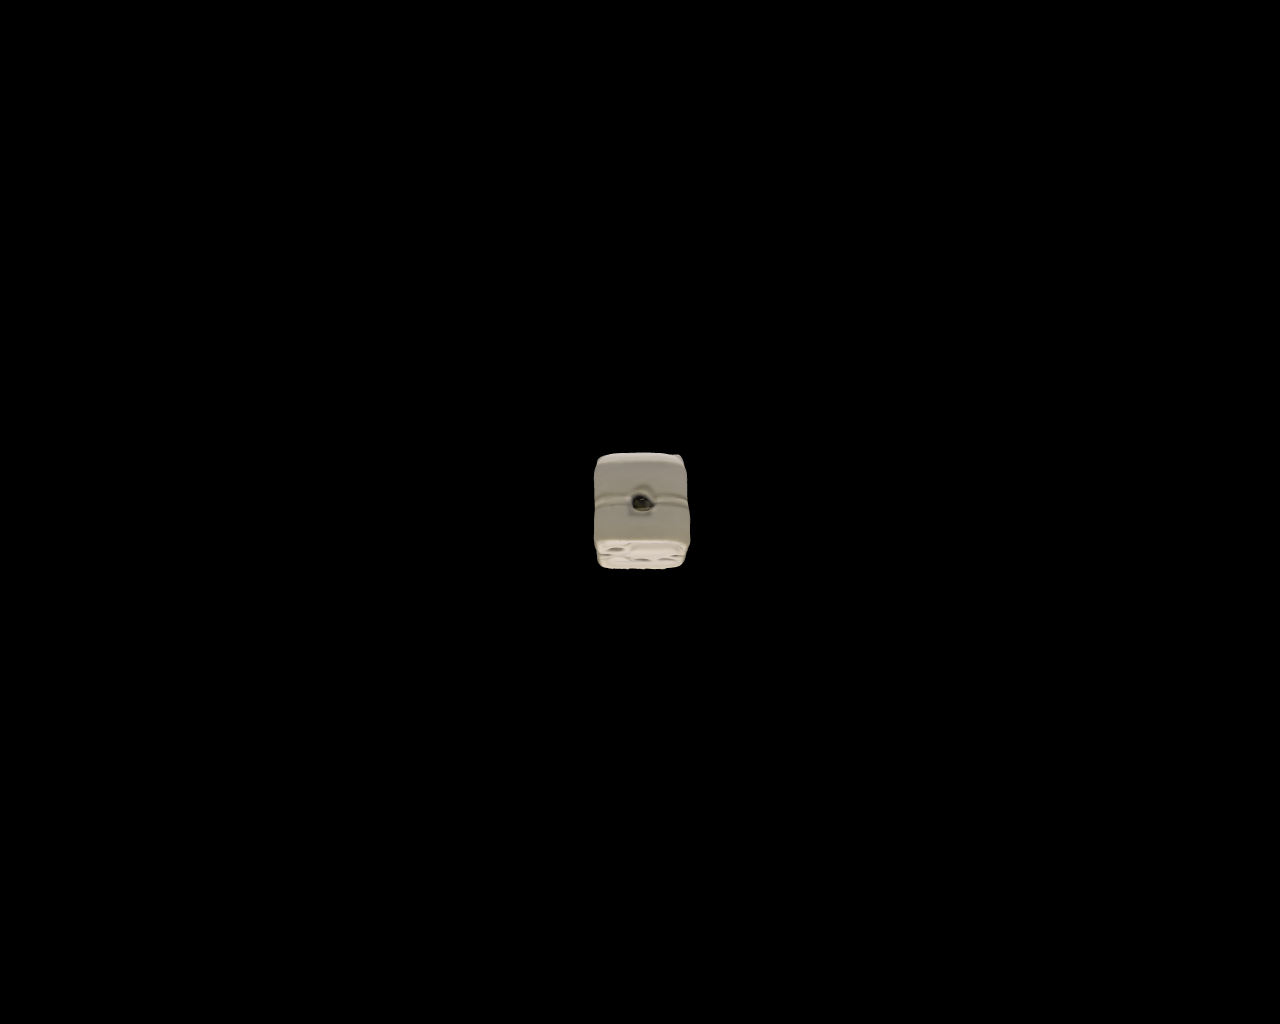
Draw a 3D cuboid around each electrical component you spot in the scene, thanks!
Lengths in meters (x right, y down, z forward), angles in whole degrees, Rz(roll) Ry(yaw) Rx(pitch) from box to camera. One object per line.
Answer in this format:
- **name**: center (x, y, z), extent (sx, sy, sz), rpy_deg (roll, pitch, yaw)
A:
- **electrical component**: center (0.001, -0.003, 0.650), extent (0.054, 0.059, 0.095), rpy_deg (0, -13, 0)
